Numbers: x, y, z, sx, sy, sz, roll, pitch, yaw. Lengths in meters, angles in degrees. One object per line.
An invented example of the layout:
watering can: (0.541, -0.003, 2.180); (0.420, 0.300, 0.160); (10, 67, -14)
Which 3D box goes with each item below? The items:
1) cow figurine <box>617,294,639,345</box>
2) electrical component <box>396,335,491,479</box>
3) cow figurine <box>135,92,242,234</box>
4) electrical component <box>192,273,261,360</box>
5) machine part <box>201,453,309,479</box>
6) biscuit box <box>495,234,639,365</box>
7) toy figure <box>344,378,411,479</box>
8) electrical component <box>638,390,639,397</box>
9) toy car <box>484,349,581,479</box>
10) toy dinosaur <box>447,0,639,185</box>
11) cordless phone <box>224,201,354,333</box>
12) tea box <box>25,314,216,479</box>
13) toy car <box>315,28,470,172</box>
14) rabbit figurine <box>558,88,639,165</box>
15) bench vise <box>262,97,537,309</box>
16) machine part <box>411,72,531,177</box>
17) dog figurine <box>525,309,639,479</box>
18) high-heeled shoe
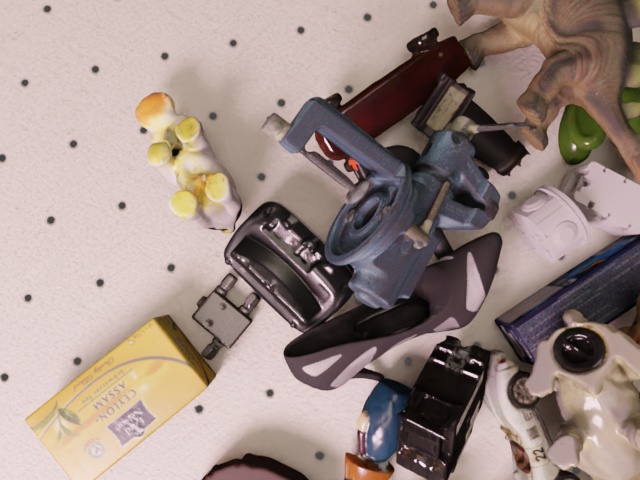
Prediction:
cow figurine: (0.401, 0.112, 0.583); (0.194, 0.086, 0.127); (41, 88, -26)
electrical component: (0.128, 0.184, 0.564); (0.058, 0.134, 0.115); (22, 48, 28)
cow figurine: (-0.142, -0.086, 0.600); (0.068, 0.098, 0.167); (-31, 70, 2)
electrical component: (-0.114, 0.089, 0.617); (0.063, 0.021, 0.094); (38, 87, 1)
machine part: (-0.074, 0.327, 0.588); (0.179, 0.056, 0.179); (0, 85, -2)
biscuit box: (0.307, 0.065, 0.617); (0.203, 0.059, 0.063); (-32, 89, -3)
toy figure: (0.063, 0.234, 0.599); (0.064, 0.058, 0.154); (20, 91, 5)
electrical component: (0.338, 0.178, 0.618); (0.078, 0.045, 0.102); (-40, 89, -5)
toy car: (0.229, 0.217, 0.597); (0.056, 0.073, 0.201); (-23, 88, -4)
toy dinosaur: (0.248, -0.267, 0.593); (0.199, 0.105, 0.471); (-28, 71, 9)
cordless phone: (-0.002, -0.002, 0.610); (0.146, 0.088, 0.184); (44, 75, 1)
tea box: (-0.211, 0.170, 0.586); (0.169, 0.068, 0.098); (-40, 89, -5)
toy car: (0.082, -0.163, 0.625); (0.202, 0.053, 0.089); (-37, 104, -5)
rabbit figurine: (0.345, -0.155, 0.623); (0.170, 0.121, 0.159); (41, 93, 19)
bench vise: (0.059, -0.062, 0.521); (0.240, 0.129, 0.223); (34, 90, -19)
machine part: (0.174, -0.124, 0.613); (0.139, 0.039, 0.084); (29, 91, -15)
dog figurine: (0.300, 0.181, 0.564); (0.121, 0.190, 0.172); (-6, 58, 33)
high-heeled shoe: (0.074, 0.066, 0.570); (0.145, 0.086, 0.248); (28, 104, -34)
